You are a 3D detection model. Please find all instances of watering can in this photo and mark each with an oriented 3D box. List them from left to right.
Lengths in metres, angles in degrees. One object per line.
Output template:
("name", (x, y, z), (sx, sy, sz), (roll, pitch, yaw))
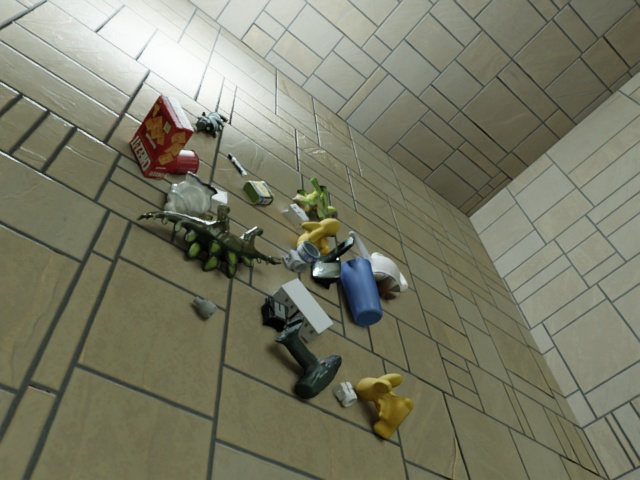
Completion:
("watering can", (0.244, 0.119, 2.182), (0.345, 0.102, 0.229), (39, 26, -12))

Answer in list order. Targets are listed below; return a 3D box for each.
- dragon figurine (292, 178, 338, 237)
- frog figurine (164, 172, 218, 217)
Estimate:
("dragon figurine", (0.007, -0.110, 2.190), (0.121, 0.248, 0.405), (-29, -37, 21))
("frog figurine", (-0.414, -0.115, 1.597), (0.136, 0.162, 0.122), (47, -31, -23))
